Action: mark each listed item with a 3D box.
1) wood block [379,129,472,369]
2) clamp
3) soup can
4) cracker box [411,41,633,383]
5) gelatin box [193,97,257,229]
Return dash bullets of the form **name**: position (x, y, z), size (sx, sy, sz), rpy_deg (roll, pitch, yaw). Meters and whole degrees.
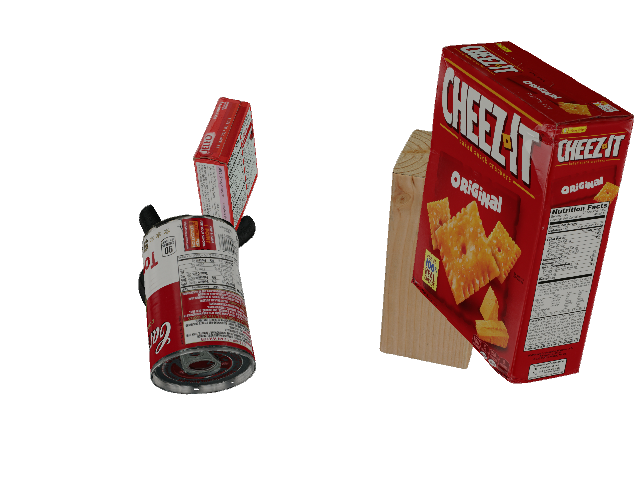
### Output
- **wood block**: position (0.115, 0.010, 1.024), size (0.091, 0.206, 0.090), rpy_deg (11, 34, 13)
- **clamp**: position (-0.144, 0.022, 1.059), size (0.120, 0.039, 0.171), rpy_deg (7, 38, 13)
- **soup can**: position (-0.082, 0.042, 0.708), size (0.068, 0.102, 0.068), rpy_deg (-7, -30, -4)
- **cracker box**: position (0.142, -0.024, 0.815), size (0.072, 0.214, 0.164), rpy_deg (-8, 31, -22)
- **gelatin box**: position (-0.077, -0.060, 0.873), size (0.030, 0.073, 0.089), rpy_deg (9, -40, 10)
